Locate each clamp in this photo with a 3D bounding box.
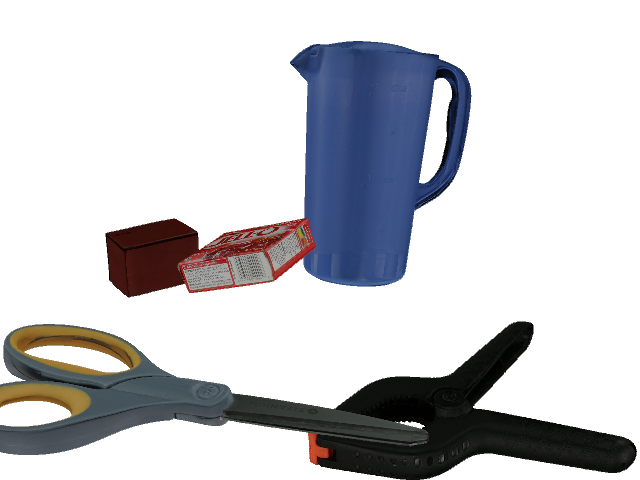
[{"bbox_3d":[0.092,0.117,0.753,0.210,0.036,0.164,-7,28,-6],"label":"clamp"}]

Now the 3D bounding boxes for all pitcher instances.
[{"bbox_3d":[0.055,-0.080,1.097,0.149,0.243,0.144,12,14,32],"label":"pitcher"}]

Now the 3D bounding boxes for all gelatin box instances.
[{"bbox_3d":[-0.060,0.012,0.868,0.089,0.030,0.073,-9,16,32],"label":"gelatin box"}]

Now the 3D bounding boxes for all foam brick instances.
[{"bbox_3d":[-0.164,0.016,1.044,0.078,0.051,0.053,-14,24,-28],"label":"foam brick"}]

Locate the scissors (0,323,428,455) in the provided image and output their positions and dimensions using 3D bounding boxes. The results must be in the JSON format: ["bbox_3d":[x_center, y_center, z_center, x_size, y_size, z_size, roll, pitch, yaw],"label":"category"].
[{"bbox_3d":[-0.064,0.077,0.455,0.202,0.016,0.096,15,29,24],"label":"scissors"}]
